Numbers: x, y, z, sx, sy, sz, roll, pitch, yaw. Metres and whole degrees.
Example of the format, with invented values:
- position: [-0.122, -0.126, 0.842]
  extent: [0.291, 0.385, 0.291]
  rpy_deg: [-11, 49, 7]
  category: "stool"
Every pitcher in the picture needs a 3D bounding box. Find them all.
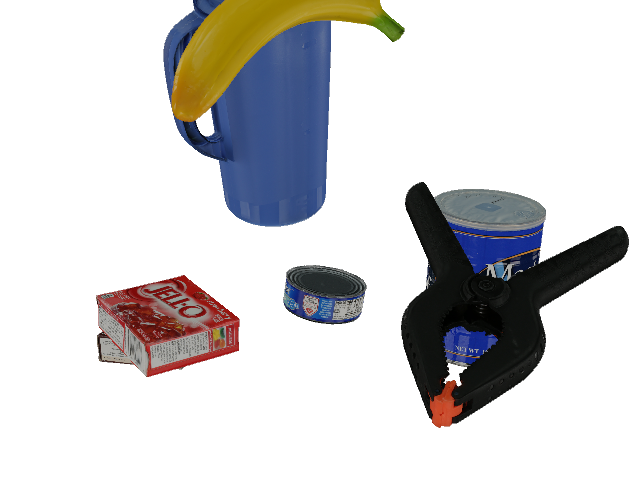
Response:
- position: [-0.060, -0.135, 1.067]
  extent: [0.149, 0.243, 0.145]
  rpy_deg: [5, 35, 10]
  category: "pitcher"

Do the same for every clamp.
- position: [0.104, 0.037, 0.731]
  extent: [0.165, 0.036, 0.209]
  rpy_deg: [18, 47, 22]
  category: "clamp"

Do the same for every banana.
- position: [-0.025, -0.138, 0.684]
  extent: [0.197, 0.069, 0.037]
  rpy_deg: [-28, -8, -34]
  category: "banana"

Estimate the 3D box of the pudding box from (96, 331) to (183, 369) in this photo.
- position: [-0.202, 0.122, 1.299]
  extent: [0.114, 0.039, 0.090]
  rpy_deg: [2, 13, 17]
  category: "pudding box"

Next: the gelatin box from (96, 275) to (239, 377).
- position: [-0.110, 0.058, 0.765]
  extent: [0.073, 0.030, 0.089]
  rpy_deg: [-13, 27, -30]
  category: "gelatin box"

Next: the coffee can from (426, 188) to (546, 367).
- position: [0.149, 0.034, 0.989]
  extent: [0.103, 0.140, 0.103]
  rpy_deg: [2, 20, -1]
  category: "coffee can"

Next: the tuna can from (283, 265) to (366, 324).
- position: [0.004, 0.057, 1.128]
  extent: [0.086, 0.034, 0.086]
  rpy_deg: [8, 18, -3]
  category: "tuna can"
